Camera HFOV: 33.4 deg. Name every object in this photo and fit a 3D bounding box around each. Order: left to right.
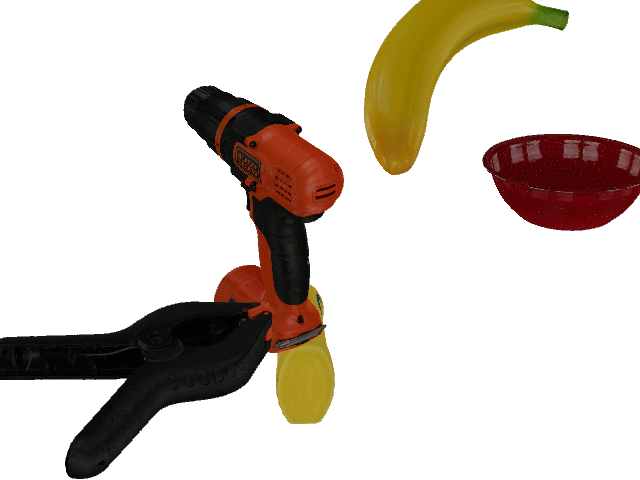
[{"bbox_3d":[-0.094,0.077,0.607,0.171,0.039,0.120,-14,40,-26],"label":"clamp"},{"bbox_3d":[-0.052,-0.018,0.858,0.057,0.188,0.185,-20,38,-29],"label":"power drill"},{"bbox_3d":[-0.022,0.101,1.121,0.058,0.096,0.191,-2,27,-4],"label":"mustard bottle"},{"bbox_3d":[0.071,-0.107,0.605,0.070,0.037,0.197,30,50,22],"label":"banana"},{"bbox_3d":[0.235,-0.052,1.019,0.162,0.055,0.162,-2,24,1],"label":"bowl"}]
